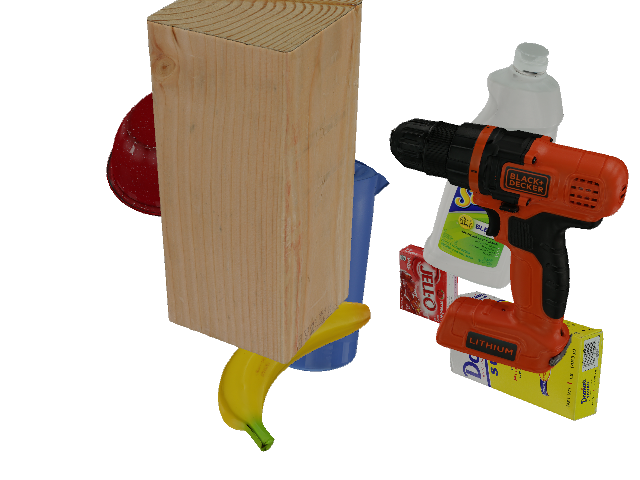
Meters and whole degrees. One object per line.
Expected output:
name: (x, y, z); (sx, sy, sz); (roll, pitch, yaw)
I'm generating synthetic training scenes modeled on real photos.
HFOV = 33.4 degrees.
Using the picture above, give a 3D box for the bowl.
bowl: (-0.132, -0.099, 1.014); (0.162, 0.162, 0.055); (0, -40, 12)

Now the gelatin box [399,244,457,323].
gelatin box: (0.138, 0.056, 1.365); (0.073, 0.089, 0.030); (19, 34, 36)

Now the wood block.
wood block: (-0.037, -0.042, 0.641); (0.091, 0.206, 0.090); (18, 37, 23)

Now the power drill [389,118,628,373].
power drill: (0.135, 0.002, 0.835); (0.185, 0.188, 0.057); (16, 32, 25)

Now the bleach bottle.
bleach bottle: (0.172, -0.076, 1.043); (0.103, 0.251, 0.068); (22, 38, 18)

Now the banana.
banana: (-0.028, 0.094, 0.833); (0.070, 0.037, 0.197); (30, 38, 10)

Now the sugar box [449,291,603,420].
sugar box: (0.217, 0.121, 1.150); (0.048, 0.093, 0.177); (-8, 16, -41)

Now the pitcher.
pitcher: (-0.015, 0.026, 1.253); (0.149, 0.243, 0.144); (11, 19, 24)
